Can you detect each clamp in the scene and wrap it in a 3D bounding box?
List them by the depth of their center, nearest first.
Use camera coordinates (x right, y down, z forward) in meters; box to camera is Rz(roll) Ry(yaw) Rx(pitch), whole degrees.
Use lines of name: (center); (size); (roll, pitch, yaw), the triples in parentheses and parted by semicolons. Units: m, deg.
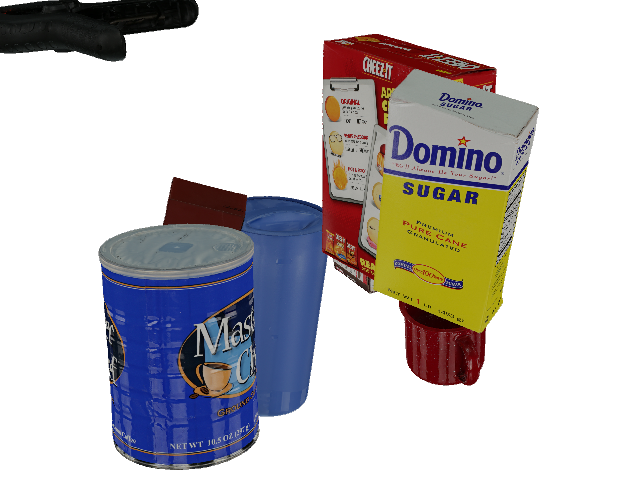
clamp: (-0.179, -0.163, 0.799); (0.172, 0.039, 0.120); (11, 23, 29)

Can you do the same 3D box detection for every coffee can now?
coffee can: (-0.095, 0.069, 0.729); (0.103, 0.140, 0.103); (-1, 17, 0)

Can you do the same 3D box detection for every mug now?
mug: (0.132, 0.099, 1.078); (0.093, 0.081, 0.117); (-16, 38, -15)

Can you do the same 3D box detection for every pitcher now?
pitcher: (-0.071, 0.077, 1.244); (0.149, 0.243, 0.144); (21, 26, 37)

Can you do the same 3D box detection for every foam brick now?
foam brick: (-0.116, -0.021, 1.057); (0.078, 0.051, 0.053); (14, 26, -8)

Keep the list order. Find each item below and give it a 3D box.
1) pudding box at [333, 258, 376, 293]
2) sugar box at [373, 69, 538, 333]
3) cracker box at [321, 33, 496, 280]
pudding box: (0.085, 0.023, 1.353); (0.113, 0.039, 0.090); (-17, 27, -25)
sugar box: (0.089, -0.024, 0.744); (0.093, 0.176, 0.048); (21, 46, 22)
cracker box: (0.075, -0.065, 0.963); (0.071, 0.214, 0.164); (-16, 29, -33)
